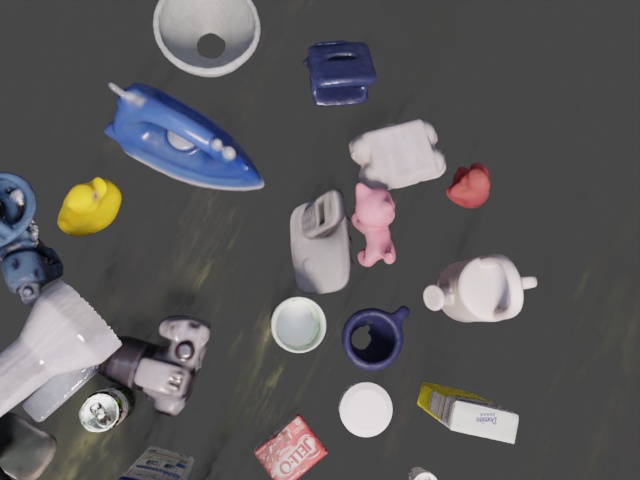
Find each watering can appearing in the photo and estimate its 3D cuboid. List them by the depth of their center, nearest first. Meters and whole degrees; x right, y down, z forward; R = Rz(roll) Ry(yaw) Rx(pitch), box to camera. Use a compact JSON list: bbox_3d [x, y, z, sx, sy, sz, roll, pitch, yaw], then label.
[{"bbox_3d":[0.243,0.077,0.858,0.173,0.194,0.101,-30,86,-9],"label":"watering can"}]

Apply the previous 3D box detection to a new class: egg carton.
[{"bbox_3d":[0.127,-0.137,0.939,0.150,0.069,0.107,-16,84,-8],"label":"egg carton"}]

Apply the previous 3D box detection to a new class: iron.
[{"bbox_3d":[-0.199,-0.157,0.870,0.258,0.141,0.119,26,80,-2],"label":"iron"}]

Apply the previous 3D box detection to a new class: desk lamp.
[{"bbox_3d":[-0.362,0.159,0.771,0.118,0.213,0.203,45,80,2],"label":"desk lamp"}]

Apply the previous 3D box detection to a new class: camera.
[{"bbox_3d":[-0.244,0.172,0.839,0.137,0.100,0.143,18,81,-3],"label":"camera"}]

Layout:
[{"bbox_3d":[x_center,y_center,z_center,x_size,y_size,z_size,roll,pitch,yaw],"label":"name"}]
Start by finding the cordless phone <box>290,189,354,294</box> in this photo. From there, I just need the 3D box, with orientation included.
[{"bbox_3d":[0.008,0.003,0.847,0.094,0.185,0.147,-7,83,-7],"label":"cordless phone"}]

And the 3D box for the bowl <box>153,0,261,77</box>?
[{"bbox_3d":[-0.181,-0.334,0.930,0.167,0.074,0.167,1,82,-6],"label":"bowl"}]

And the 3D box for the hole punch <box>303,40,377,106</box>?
[{"bbox_3d":[0.032,-0.281,0.938,0.109,0.091,0.101,-6,83,-7],"label":"hole punch"}]

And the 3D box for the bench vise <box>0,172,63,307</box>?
[{"bbox_3d":[-0.432,-0.018,0.785,0.121,0.219,0.207,-44,88,-10],"label":"bench vise"}]

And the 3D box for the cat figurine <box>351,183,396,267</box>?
[{"bbox_3d":[0.090,-0.026,0.895,0.067,0.117,0.128,-12,83,-7],"label":"cat figurine"}]

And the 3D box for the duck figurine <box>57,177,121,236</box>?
[{"bbox_3d":[-0.356,-0.055,0.866,0.077,0.086,0.105,44,80,2],"label":"duck figurine"}]

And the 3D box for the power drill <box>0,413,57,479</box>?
[{"bbox_3d":[-0.431,0.294,0.747,0.229,0.208,0.076,31,80,-1],"label":"power drill"}]

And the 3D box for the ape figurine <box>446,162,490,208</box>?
[{"bbox_3d":[0.248,-0.092,0.934,0.078,0.092,0.076,-23,85,-9],"label":"ape figurine"}]

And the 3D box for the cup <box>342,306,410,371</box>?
[{"bbox_3d":[0.083,0.143,0.882,0.118,0.095,0.091,-40,88,-10],"label":"cup"}]
